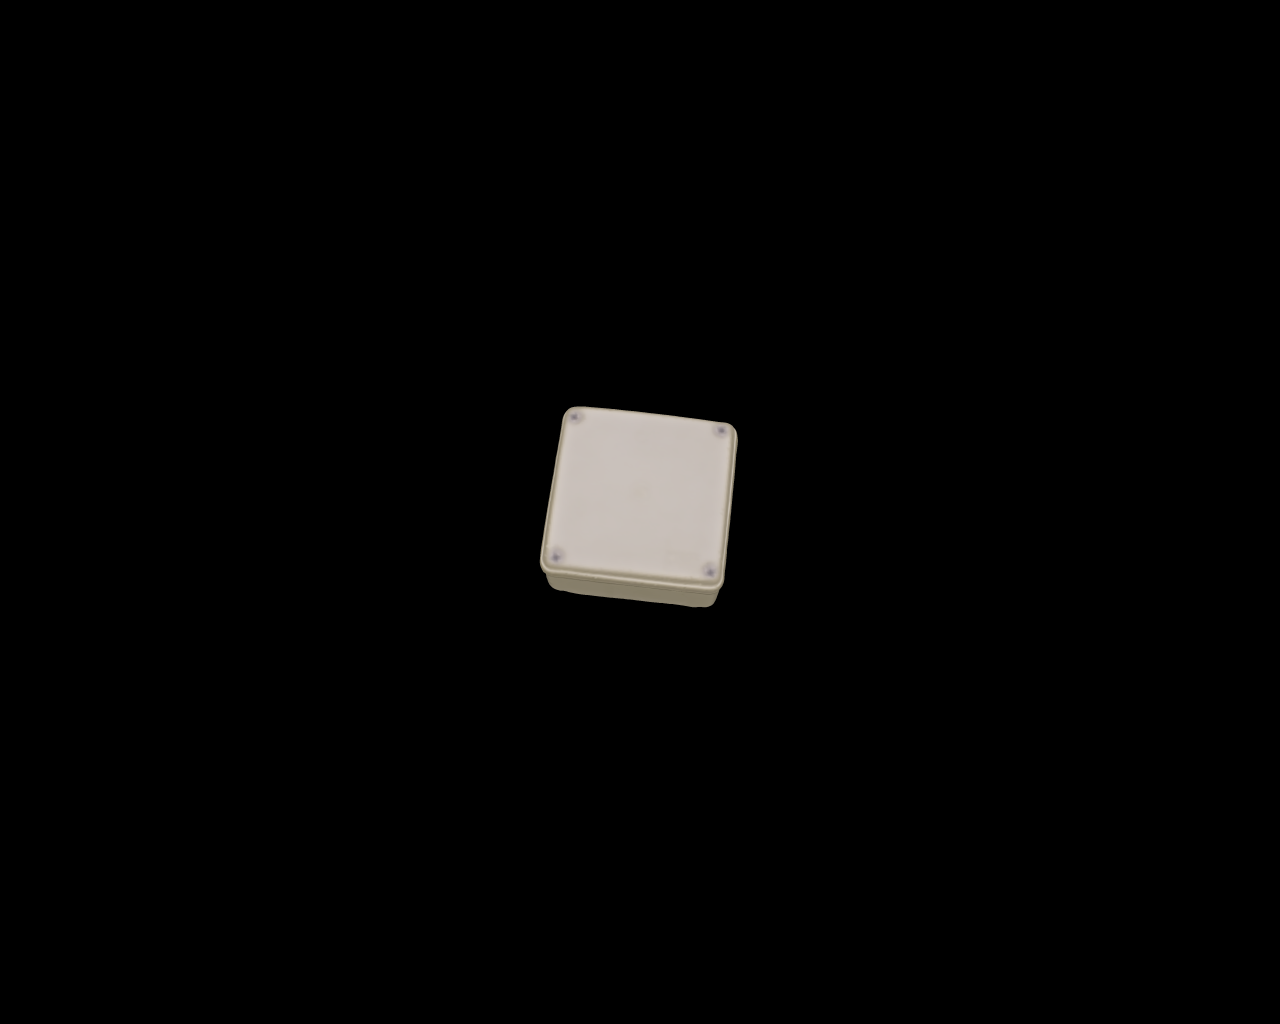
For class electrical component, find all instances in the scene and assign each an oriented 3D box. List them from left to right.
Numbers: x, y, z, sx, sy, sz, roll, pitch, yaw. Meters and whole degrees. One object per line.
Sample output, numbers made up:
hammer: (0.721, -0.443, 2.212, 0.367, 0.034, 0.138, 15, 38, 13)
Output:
electrical component: (0.001, -0.003, 0.650, 0.109, 0.109, 0.056, 7, -19, 2)
